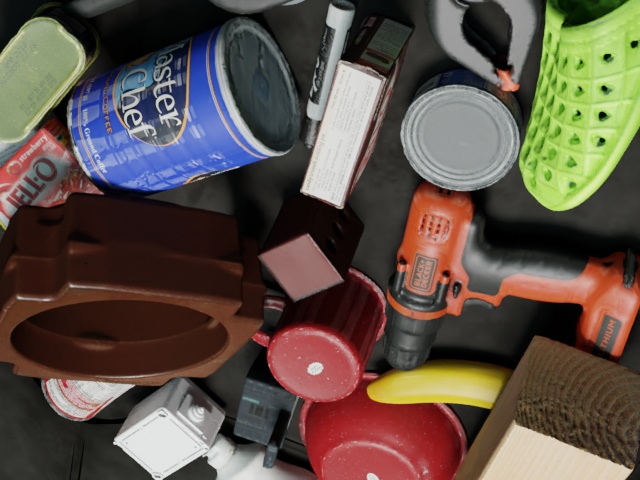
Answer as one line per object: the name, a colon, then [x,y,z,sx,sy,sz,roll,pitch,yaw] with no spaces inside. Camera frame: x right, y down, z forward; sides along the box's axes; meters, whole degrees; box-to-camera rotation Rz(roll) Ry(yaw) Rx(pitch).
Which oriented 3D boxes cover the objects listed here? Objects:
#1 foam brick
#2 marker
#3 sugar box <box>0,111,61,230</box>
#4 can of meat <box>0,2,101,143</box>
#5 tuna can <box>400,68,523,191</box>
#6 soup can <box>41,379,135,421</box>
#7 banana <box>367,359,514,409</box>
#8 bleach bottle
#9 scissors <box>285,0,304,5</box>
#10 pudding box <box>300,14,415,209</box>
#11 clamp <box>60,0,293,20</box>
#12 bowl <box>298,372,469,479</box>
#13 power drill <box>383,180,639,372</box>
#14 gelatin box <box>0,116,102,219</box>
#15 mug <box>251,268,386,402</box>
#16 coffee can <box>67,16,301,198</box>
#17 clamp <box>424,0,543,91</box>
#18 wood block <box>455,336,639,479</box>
foam brick: [-0.006,0.001,0.841,0.051,0.078,0.053,-25,115,29]
marker: [0.004,-0.120,0.790,0.020,0.020,0.121,19,127,5]
sugar box: [-0.240,-0.048,0.906,0.093,0.048,0.176,-20,112,26]
can of meat: [-0.214,-0.125,0.796,0.057,0.084,0.102,40,98,-15]
tuna can: [0.104,-0.081,0.775,0.086,0.033,0.086,9,126,12]
soup can: [-0.203,0.118,0.993,0.068,0.068,0.102,45,125,-14]
banana: [0.140,0.137,0.904,0.198,0.037,0.070,19,106,7]
bleach bottle: [-0.005,0.272,1.039,0.250,0.068,0.103,40,125,-8]
scissors: [-0.086,-0.208,0.762,0.202,0.016,0.096,-3,122,20]
pudding box: [0.027,-0.092,0.758,0.039,0.090,0.114,19,127,5]
clamp: [-0.088,-0.200,0.733,0.210,0.036,0.165,21,128,3]
bowl: [0.052,0.199,0.973,0.162,0.055,0.162,9,126,12]
power drill: [0.145,0.051,0.838,0.188,0.057,0.184,15,129,8]
gelatin box: [-0.219,-0.043,0.857,0.089,0.030,0.073,-36,107,26]
mug: [-0.007,0.076,0.890,0.117,0.081,0.093,17,127,6]
coffee can: [-0.100,-0.094,0.791,0.140,0.102,0.103,-15,117,27]
clamp: [0.090,-0.176,0.711,0.120,0.039,0.171,-4,122,23]
wood block: [0.170,0.181,0.844,0.091,0.090,0.206,20,138,4]
